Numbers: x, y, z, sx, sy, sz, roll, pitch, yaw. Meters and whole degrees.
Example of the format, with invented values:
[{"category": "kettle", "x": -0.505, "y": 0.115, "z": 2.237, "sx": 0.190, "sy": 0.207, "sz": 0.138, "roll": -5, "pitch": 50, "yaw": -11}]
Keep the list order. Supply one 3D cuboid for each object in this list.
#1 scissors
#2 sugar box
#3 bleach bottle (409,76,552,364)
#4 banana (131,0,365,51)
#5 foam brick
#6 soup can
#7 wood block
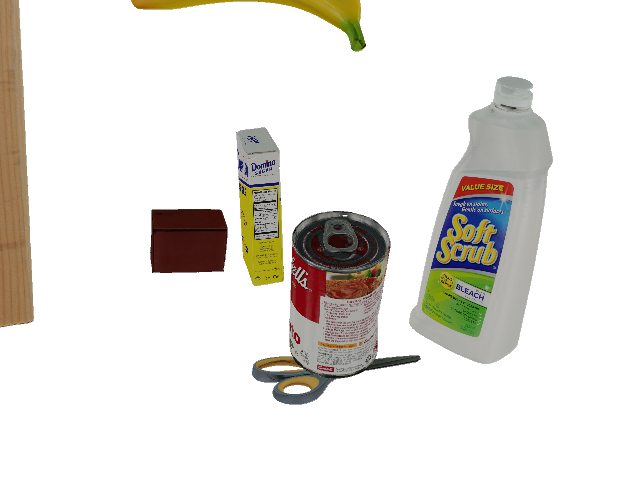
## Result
[{"category": "scissors", "x": 0.024, "y": 0.155, "z": 1.205, "sx": 0.201, "sy": 0.016, "sz": 0.096, "roll": 1, "pitch": 24, "yaw": -8}, {"category": "sugar box", "x": -0.076, "y": -0.042, "z": 1.325, "sx": 0.048, "sy": 0.176, "sz": 0.093, "roll": -9, "pitch": 25, "yaw": -10}, {"category": "bleach bottle", "x": 0.141, "y": -0.021, "z": 0.923, "sx": 0.103, "sy": 0.251, "sz": 0.067, "roll": 27, "pitch": 36, "yaw": 35}, {"category": "banana", "x": -0.050, "y": -0.195, "z": 0.829, "sx": 0.198, "sy": 0.069, "sz": 0.037, "roll": 13, "pitch": -39, "yaw": 17}, {"category": "foam brick", "x": -0.140, "y": 0.000, "z": 1.132, "sx": 0.078, "sy": 0.051, "sz": 0.053, "roll": -1, "pitch": 25, "yaw": -11}, {"category": "soup can", "x": 0.012, "y": 0.039, "z": 0.761, "sx": 0.068, "sy": 0.102, "sz": 0.068, "roll": 2, "pitch": 37, "yaw": -2}, {"category": "wood block", "x": -0.220, "y": -0.057, "z": 0.605, "sx": 0.090, "sy": 0.206, "sz": 0.090, "roll": -8, "pitch": 26, "yaw": -26}]
